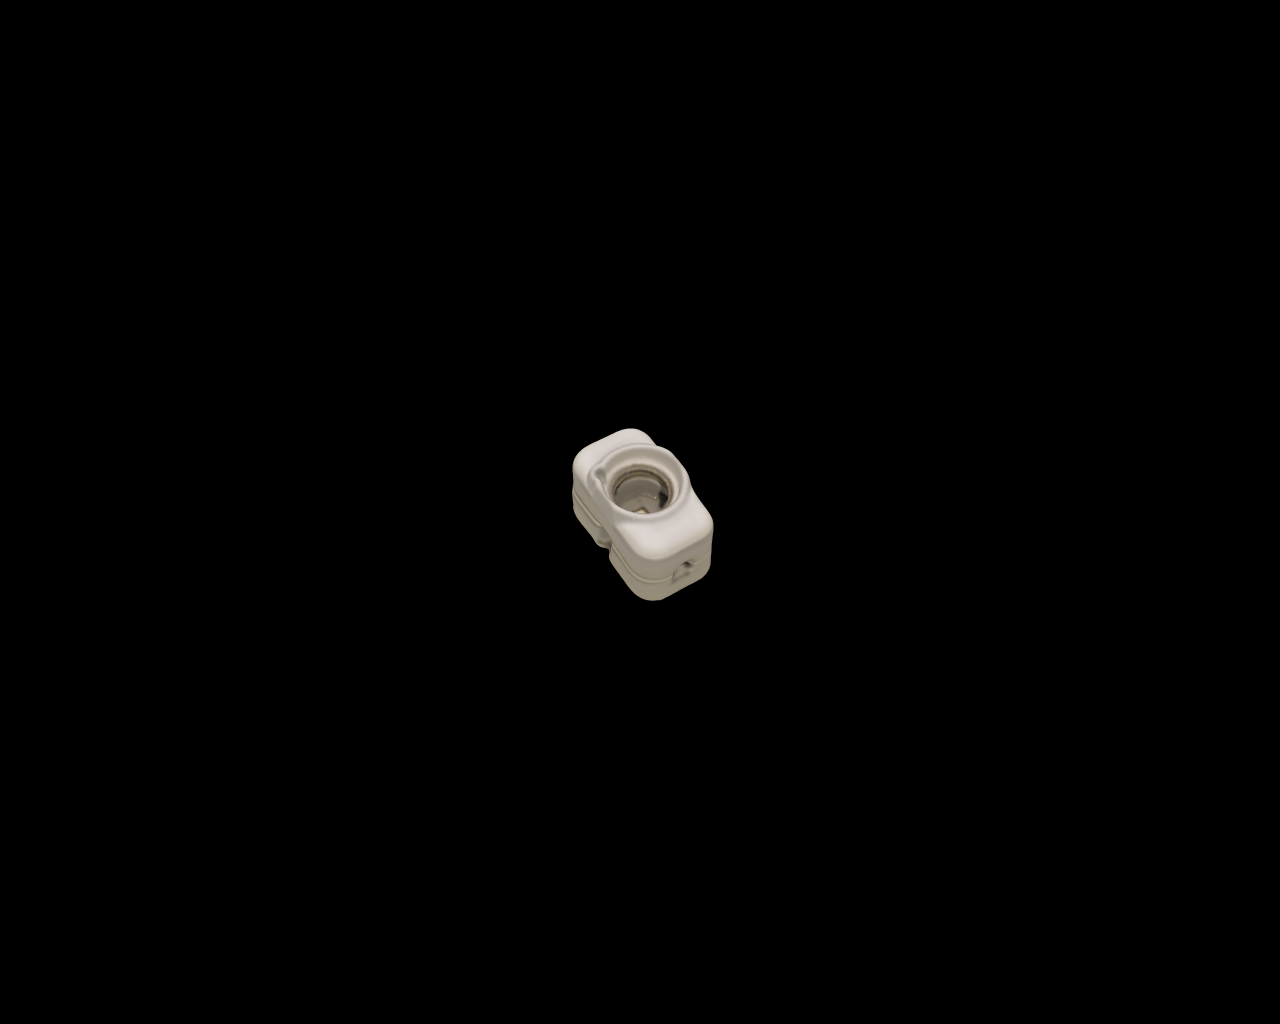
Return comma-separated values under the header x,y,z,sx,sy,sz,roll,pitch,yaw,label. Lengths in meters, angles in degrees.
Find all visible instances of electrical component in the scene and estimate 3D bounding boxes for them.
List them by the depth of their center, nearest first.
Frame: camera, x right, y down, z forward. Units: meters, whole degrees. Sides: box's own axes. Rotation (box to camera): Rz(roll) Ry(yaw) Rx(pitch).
x,y,z,sx,sy,sz,roll,pitch,yaw,label
0.001,-0.003,0.650,0.054,0.095,0.059,-27,-32,-18,electrical component
